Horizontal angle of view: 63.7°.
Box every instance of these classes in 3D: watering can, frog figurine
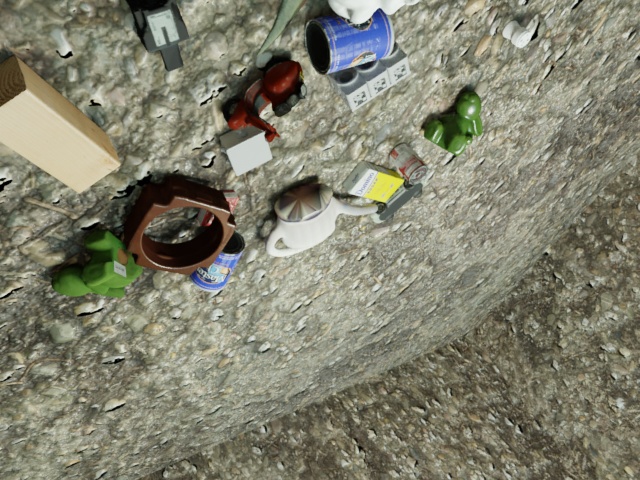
[{"bbox_3d":[0.004,-0.069,1.378,0.350,0.106,0.219,-27,149,-13],"label":"watering can"},{"bbox_3d":[0.089,-0.430,0.872,0.124,0.161,0.135,-17,142,-52],"label":"frog figurine"}]
